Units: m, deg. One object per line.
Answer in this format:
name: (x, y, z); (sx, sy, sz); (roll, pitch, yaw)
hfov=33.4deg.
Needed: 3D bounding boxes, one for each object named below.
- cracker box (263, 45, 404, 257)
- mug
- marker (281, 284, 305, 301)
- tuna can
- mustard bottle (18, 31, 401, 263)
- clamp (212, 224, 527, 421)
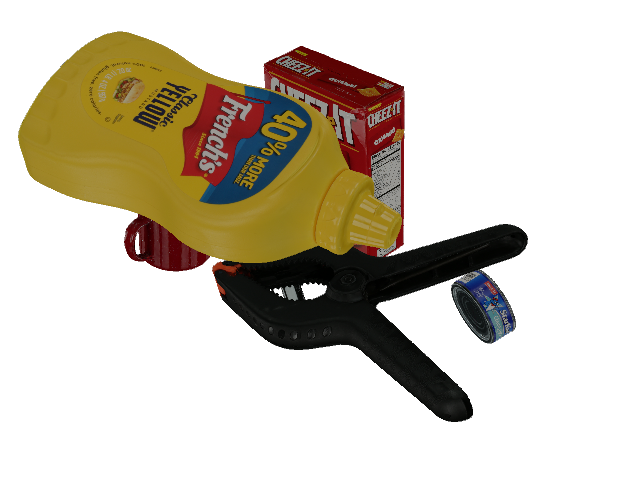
cracker box: (0.015, -0.097, 1.239); (0.164, 0.214, 0.072); (28, 46, 36)
mug: (-0.165, -0.015, 1.158); (0.093, 0.081, 0.117); (27, 41, 28)
marker: (-0.034, 0.018, 0.966); (0.020, 0.121, 0.020); (-16, 14, 4)
tuna can: (0.191, 0.078, 1.259); (0.033, 0.086, 0.086); (-30, 7, -12)
mustard bottle: (-0.049, -0.039, 0.537); (0.192, 0.096, 0.058); (23, -36, 17)
clamp: (0.030, 0.033, 0.714); (0.210, 0.036, 0.164); (12, 45, 26)
